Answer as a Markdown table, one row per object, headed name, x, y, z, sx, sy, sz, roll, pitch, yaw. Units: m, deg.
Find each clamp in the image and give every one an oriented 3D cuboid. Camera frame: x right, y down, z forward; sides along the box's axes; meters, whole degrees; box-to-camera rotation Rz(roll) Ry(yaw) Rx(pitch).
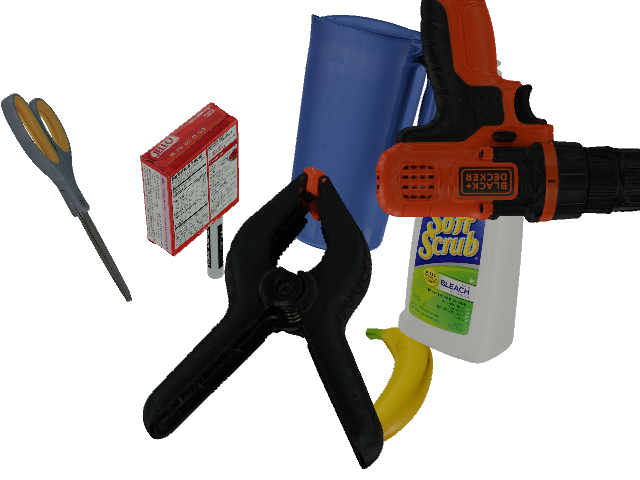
| name | x | y | z | sx | sy | sz | roll | pitch | yaw |
| --- | --- | --- | --- | --- | --- | --- | --- | --- | --- |
| clamp | -0.008 | 0.040 | 0.557 | 0.120 | 0.171 | 0.039 | 16 | -28 | 10 |

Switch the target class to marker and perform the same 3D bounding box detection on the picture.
| name | x | y | z | sx | sy | sz | roll | pitch | yaw |
| --- | --- | --- | --- | --- | --- | --- | --- | --- | --- |
| marker | -0.119 | -0.007 | 1.199 | 0.020 | 0.121 | 0.020 | 2 | 41 | -2 |

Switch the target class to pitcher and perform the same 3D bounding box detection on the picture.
| name | x | y | z | sx | sy | sz | roll | pitch | yaw |
| --- | --- | --- | --- | --- | --- | --- | --- | --- | --- |
| pitcher | 0.043 | -0.111 | 1.131 | 0.145 | 0.243 | 0.149 | 9 | 16 | -4 |

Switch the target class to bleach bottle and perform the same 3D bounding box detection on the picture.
| name | x | y | z | sx | sy | sz | roll | pitch | yaw |
| --- | --- | --- | --- | --- | --- | --- | --- | --- | --- |
| bleach bottle | 0.119 | -0.028 | 0.883 | 0.103 | 0.251 | 0.067 | 22 | 34 | 39 |

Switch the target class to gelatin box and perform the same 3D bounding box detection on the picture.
| name | x | y | z | sx | sy | sz | roll | pitch | yaw |
| --- | --- | --- | --- | --- | --- | --- | --- | --- | --- |
| gelatin box | -0.092 | -0.043 | 0.760 | 0.030 | 0.089 | 0.073 | 32 | 55 | 22 |

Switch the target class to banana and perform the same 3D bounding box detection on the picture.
| name | x | y | z | sx | sy | sz | roll | pitch | yaw |
| --- | --- | --- | --- | --- | --- | --- | --- | --- | --- |
| banana | 0.075 | 0.134 | 1.023 | 0.070 | 0.037 | 0.197 | -23 | 19 | 15 |

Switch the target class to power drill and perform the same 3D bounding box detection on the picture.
| name | x | y | z | sx | sy | sz | roll | pitch | yaw |
| --- | --- | --- | --- | --- | --- | --- | --- | --- | --- |
| power drill | 0.126 | -0.105 | 0.673 | 0.184 | 0.188 | 0.057 | -1 | 2 | -2 |

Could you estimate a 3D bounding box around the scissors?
| name | x | y | z | sx | sy | sz | roll | pitch | yaw |
| --- | --- | --- | --- | --- | --- | --- | --- | --- | --- |
| scissors | -0.216 | -0.046 | 0.944 | 0.016 | 0.201 | 0.096 | -26 | 23 | 10 |
